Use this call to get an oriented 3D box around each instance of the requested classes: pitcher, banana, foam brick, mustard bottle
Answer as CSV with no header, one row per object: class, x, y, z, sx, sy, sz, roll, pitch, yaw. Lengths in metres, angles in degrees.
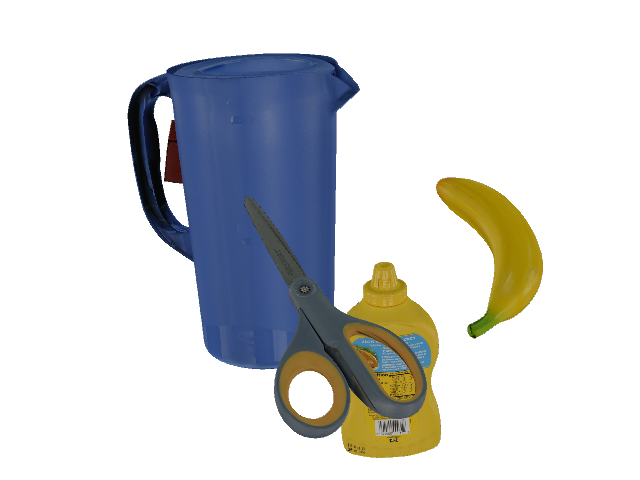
pitcher,-0.058,-0.027,0.856,0.144,0.243,0.149,-12,19,-29
banana,0.139,0.000,0.863,0.069,0.037,0.198,-5,36,1
foam brick,-0.128,-0.094,1.159,0.078,0.051,0.053,6,30,-6
mustard bottle,0.064,0.111,1.010,0.096,0.192,0.058,-3,23,1

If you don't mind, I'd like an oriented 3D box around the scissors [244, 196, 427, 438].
scissors,-0.020,0.047,0.656,0.096,0.016,0.202,-32,53,-26
